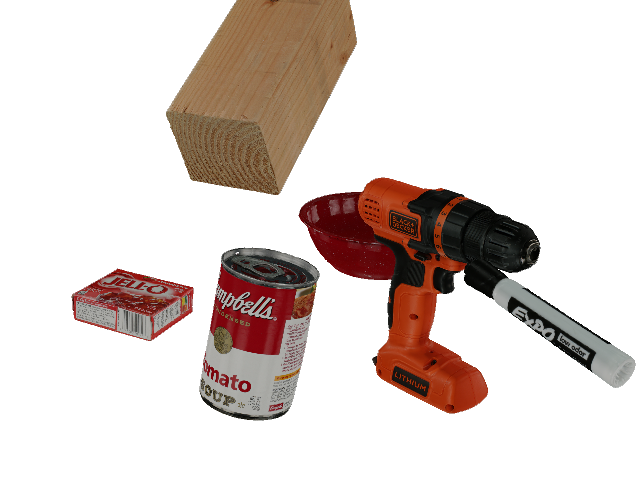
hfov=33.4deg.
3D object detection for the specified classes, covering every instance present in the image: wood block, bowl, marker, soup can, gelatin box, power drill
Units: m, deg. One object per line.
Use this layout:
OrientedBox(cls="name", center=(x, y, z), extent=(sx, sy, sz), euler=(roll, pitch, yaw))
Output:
OrientedBox(cls="wood block", center=(-0.047, -0.150, 0.969), extent=(0.091, 0.206, 0.090), euler=(10, -37, 21))
OrientedBox(cls="bowl", center=(0.057, -0.001, 1.106), extent=(0.162, 0.055, 0.162), euler=(2, 20, -1))
OrientedBox(cls="marker", center=(0.125, 0.043, 0.606), extent=(0.020, 0.020, 0.121), euler=(0, 27, -41))
OrientedBox(cls="soup can", center=(-0.044, 0.064, 0.738), extent=(0.068, 0.102, 0.068), euler=(11, 17, -4))
OrientedBox(cls="gelatin box", center=(-0.175, 0.058, 0.999), extent=(0.089, 0.030, 0.073), euler=(13, 23, 22))
OrientedBox(cls="power drill", center=(0.107, 0.049, 0.912), extent=(0.057, 0.188, 0.185), euler=(-17, 27, -36))
